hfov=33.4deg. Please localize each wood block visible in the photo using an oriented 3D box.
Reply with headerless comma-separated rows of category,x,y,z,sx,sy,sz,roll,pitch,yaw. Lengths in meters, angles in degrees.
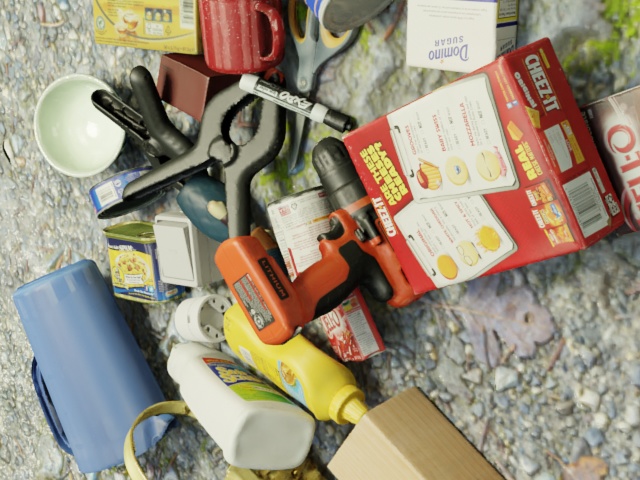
wood block,0.118,0.255,1.035,0.206,0.090,0.091,45,127,22

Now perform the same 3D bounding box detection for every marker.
marker,-0.023,-0.137,1.065,0.121,0.020,0.020,25,120,8

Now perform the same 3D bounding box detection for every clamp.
clamp,-0.090,-0.079,1.101,0.165,0.036,0.210,39,97,17
clamp,-0.186,-0.115,1.192,0.120,0.039,0.171,5,131,54

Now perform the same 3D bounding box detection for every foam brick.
foam brick,-0.132,-0.168,1.158,0.078,0.051,0.053,31,120,31

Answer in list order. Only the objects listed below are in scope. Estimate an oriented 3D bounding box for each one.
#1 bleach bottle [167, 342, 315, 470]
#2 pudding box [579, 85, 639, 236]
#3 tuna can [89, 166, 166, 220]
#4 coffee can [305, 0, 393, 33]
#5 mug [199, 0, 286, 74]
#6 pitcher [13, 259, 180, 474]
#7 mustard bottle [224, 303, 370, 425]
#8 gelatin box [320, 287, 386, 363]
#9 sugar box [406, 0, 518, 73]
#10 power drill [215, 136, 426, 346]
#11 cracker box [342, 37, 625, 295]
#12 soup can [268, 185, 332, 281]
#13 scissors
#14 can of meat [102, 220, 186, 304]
bleach bottle,-0.108,0.167,1.166,0.251,0.102,0.068,28,102,55
pudding box,0.265,-0.067,0.847,0.090,0.039,0.113,-18,89,44
tuna can,-0.226,-0.056,1.250,0.086,0.085,0.034,-27,82,42
coffee can,0.005,-0.275,0.972,0.140,0.102,0.103,54,130,16
mug,-0.071,-0.213,1.059,0.117,0.093,0.081,29,131,45
pitcher,-0.287,0.154,1.309,0.243,0.149,0.145,67,168,-5
mustard bottle,-0.019,0.136,1.116,0.192,0.058,0.096,33,155,38
gelatin box,0.027,0.086,1.080,0.073,0.030,0.089,67,163,1
sugar box,0.124,-0.235,0.919,0.093,0.048,0.176,15,116,37
power drill,-0.003,0.003,1.005,0.184,0.187,0.057,59,146,8
cracker box,0.134,-0.056,0.912,0.214,0.072,0.164,-21,94,54
soup can,-0.007,0.001,1.086,0.069,0.068,0.102,-19,89,43
scissors,0.002,-0.164,1.066,0.096,0.016,0.202,10,109,39
can of meat,-0.209,0.027,1.279,0.102,0.057,0.084,8,110,40
